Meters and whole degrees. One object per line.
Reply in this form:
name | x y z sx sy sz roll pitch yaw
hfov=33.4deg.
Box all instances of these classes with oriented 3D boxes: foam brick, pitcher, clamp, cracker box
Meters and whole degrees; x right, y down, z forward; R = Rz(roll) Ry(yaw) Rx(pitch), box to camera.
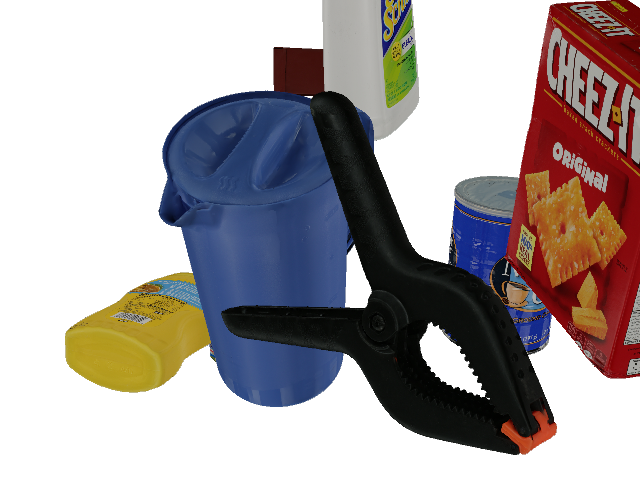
foam brick | -0.009 -0.184 1.167 0.078 0.051 0.053 0 11 -16
pitcher | -0.031 0.011 0.832 0.149 0.243 0.145 -1 43 3
clamp | 0.040 0.029 0.564 0.210 0.165 0.036 34 31 30
cracker box | 0.203 -0.037 0.740 0.072 0.214 0.164 -7 34 -16

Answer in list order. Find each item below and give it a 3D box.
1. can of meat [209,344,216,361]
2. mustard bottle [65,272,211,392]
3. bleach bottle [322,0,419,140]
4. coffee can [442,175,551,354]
can of meat | -0.086 0.098 1.285 0.101 0.084 0.058 -10 19 -37
mustard bottle | -0.141 0.072 0.968 0.096 0.058 0.191 9 20 20
bleach bottle | 0.036 -0.216 0.879 0.068 0.251 0.102 11 35 26
coffee can | 0.169 0.022 0.987 0.103 0.140 0.103 3 21 -1
